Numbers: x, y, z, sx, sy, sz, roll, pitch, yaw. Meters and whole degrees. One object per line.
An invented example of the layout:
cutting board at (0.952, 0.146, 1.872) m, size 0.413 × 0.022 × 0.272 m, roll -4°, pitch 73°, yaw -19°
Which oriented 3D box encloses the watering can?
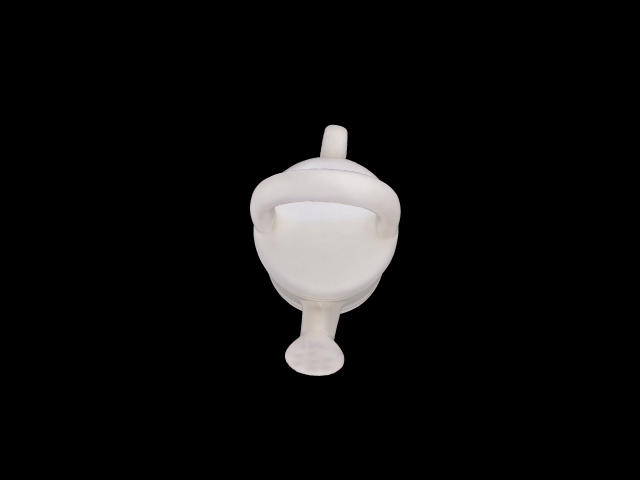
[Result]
watering can at (0.006, 0.001, 0.400) m, size 0.101 × 0.194 × 0.173 m, roll -17°, pitch 77°, yaw -3°
